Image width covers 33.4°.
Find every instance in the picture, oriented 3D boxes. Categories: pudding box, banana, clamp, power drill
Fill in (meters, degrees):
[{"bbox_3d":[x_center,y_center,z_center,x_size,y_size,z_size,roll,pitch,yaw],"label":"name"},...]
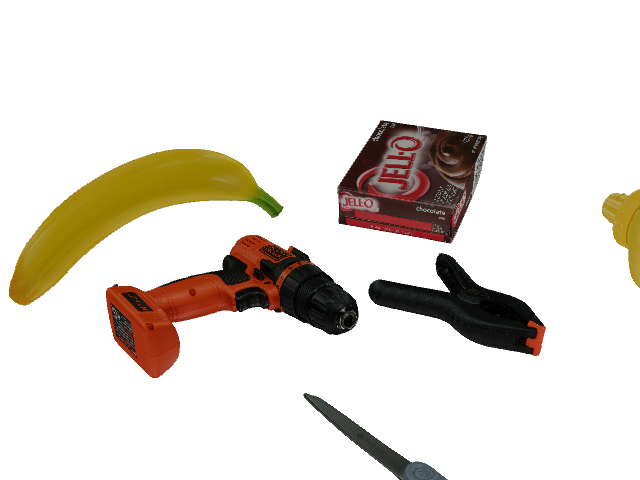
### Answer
[{"bbox_3d":[0.072,-0.048,0.823,0.090,0.039,0.113,11,35,16],"label":"pudding box"},{"bbox_3d":[-0.128,-0.018,0.730,0.198,0.069,0.037,-19,0,-1],"label":"banana"},{"bbox_3d":[0.145,0.059,1.031,0.172,0.039,0.120,24,36,28],"label":"clamp"},{"bbox_3d":[-0.081,0.060,0.950,0.187,0.057,0.185,-17,25,-28],"label":"power drill"}]

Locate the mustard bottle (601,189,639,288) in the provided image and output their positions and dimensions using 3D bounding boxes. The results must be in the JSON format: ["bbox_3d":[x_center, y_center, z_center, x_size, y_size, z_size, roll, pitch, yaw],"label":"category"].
[{"bbox_3d":[0.246,0.014,0.643,0.096,0.058,0.192,-23,35,-25],"label":"mustard bottle"}]

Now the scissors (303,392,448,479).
[{"bbox_3d":[0.073,0.126,0.549,0.096,0.016,0.202,-4,25,-24],"label":"scissors"}]
